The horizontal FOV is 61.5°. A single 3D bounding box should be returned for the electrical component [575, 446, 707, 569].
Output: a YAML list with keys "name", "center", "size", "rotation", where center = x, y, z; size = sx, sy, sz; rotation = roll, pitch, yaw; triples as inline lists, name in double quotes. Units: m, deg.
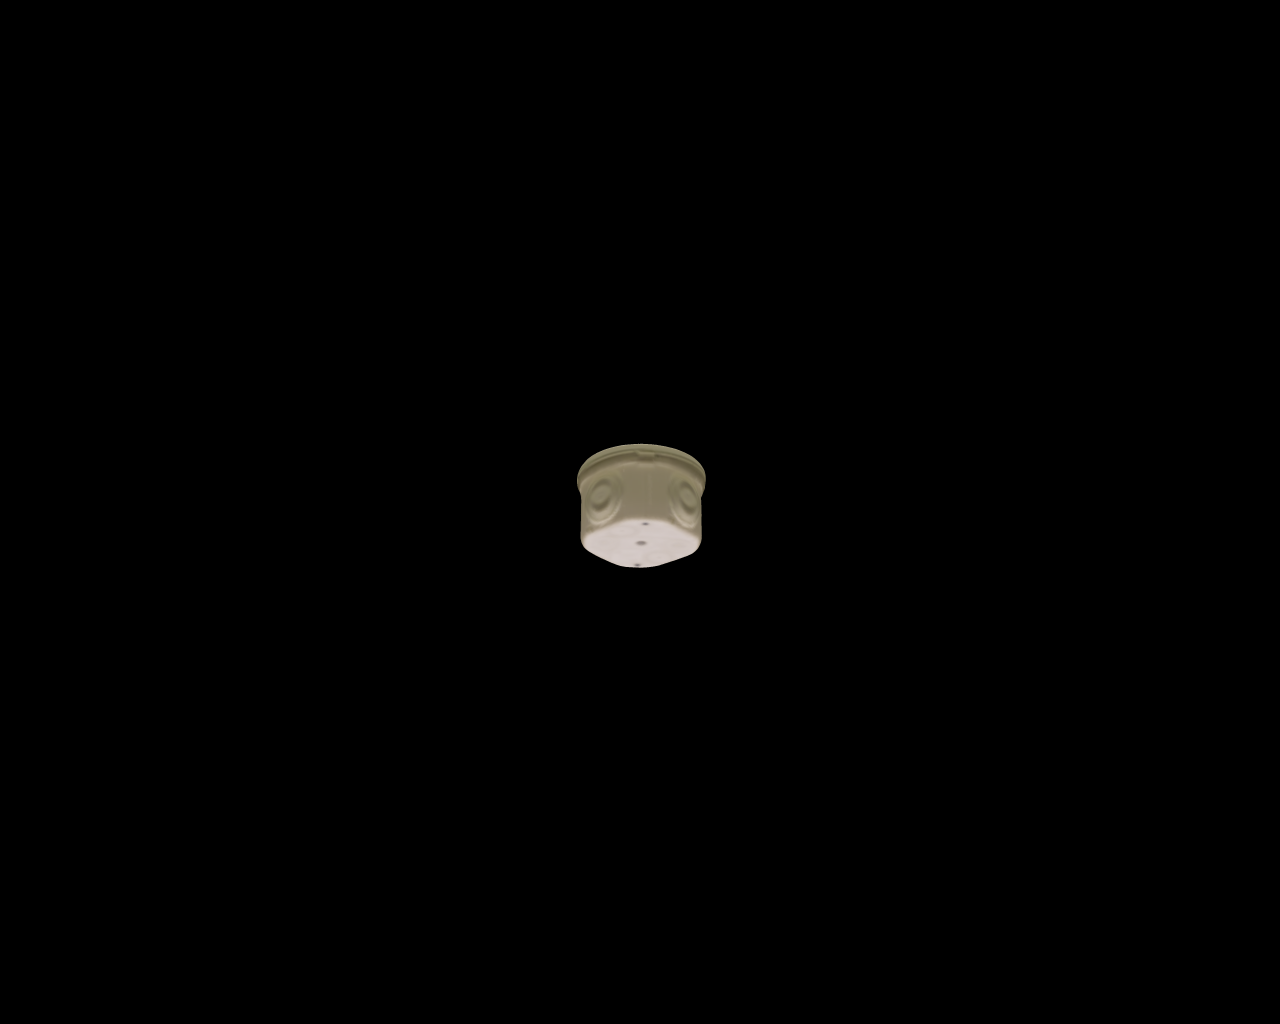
- name: "electrical component"
  center: [0.001, -0.003, 0.650]
  size: [0.080, 0.051, 0.080]
  rotation: [0, -26, 0]
